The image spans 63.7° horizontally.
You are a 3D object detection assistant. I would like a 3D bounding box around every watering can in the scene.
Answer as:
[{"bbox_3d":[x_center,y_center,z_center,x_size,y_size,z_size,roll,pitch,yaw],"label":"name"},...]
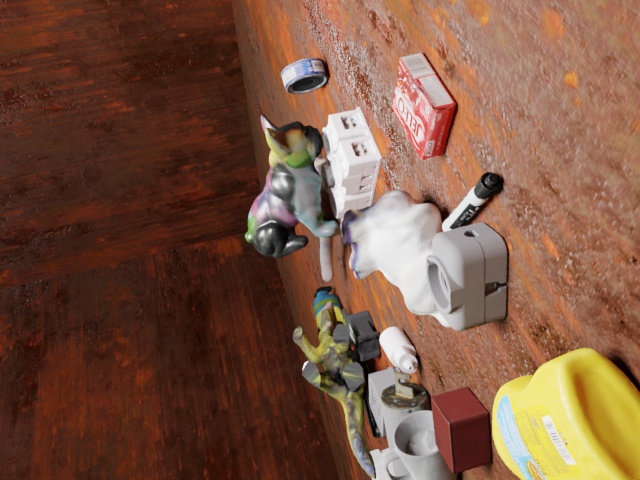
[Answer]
[{"bbox_3d":[0.003,-0.055,1.087,0.226,0.104,0.345,-143,38,-76],"label":"watering can"}]

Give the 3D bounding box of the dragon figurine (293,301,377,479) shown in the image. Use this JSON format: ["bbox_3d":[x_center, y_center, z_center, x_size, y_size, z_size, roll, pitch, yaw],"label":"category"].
[{"bbox_3d":[0.060,0.303,1.093,0.238,0.122,0.419,53,-166,-54],"label":"dragon figurine"}]

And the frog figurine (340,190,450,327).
[{"bbox_3d":[0.116,0.018,0.602,0.161,0.124,0.134,25,128,31],"label":"frog figurine"}]
